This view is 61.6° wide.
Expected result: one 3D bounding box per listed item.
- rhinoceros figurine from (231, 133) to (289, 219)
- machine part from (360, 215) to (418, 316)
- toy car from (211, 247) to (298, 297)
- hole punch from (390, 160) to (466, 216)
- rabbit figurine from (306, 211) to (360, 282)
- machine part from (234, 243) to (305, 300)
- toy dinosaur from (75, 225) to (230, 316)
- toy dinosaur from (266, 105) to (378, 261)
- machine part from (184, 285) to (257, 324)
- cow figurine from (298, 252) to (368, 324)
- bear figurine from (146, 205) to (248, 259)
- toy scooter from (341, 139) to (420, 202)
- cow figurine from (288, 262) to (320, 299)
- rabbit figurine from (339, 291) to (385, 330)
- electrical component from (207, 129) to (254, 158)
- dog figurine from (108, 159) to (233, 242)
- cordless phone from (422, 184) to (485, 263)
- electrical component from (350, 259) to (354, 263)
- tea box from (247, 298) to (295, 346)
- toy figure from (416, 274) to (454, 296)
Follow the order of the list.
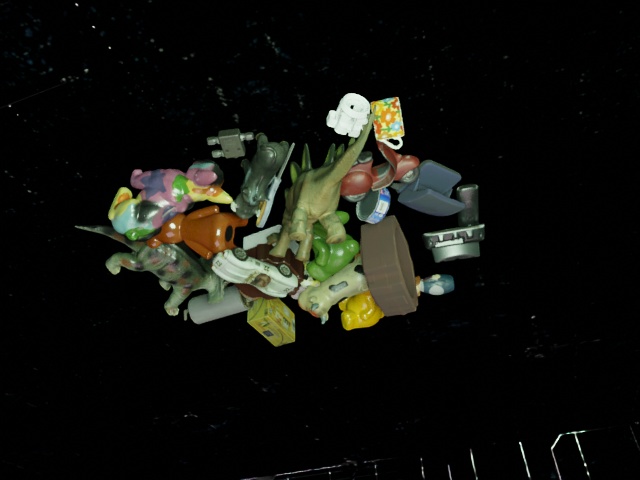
[{"bbox_3d":[-0.121,-0.123,1.085,0.073,0.112,0.190,15,131,-24],"label":"rhinoceros figurine"},{"bbox_3d":[0.162,0.062,1.264,0.087,0.201,0.200,-13,141,18],"label":"machine part"},{"bbox_3d":[-0.143,0.074,1.194,0.201,0.056,0.073,22,133,-29],"label":"toy car"},{"bbox_3d":[0.240,-0.095,1.165,0.142,0.092,0.116,15,142,-27],"label":"hole punch"},{"bbox_3d":[-0.003,-0.004,1.235,0.170,0.121,0.159,40,143,-19],"label":"rabbit figurine"},{"bbox_3d":[-0.126,0.080,1.292,0.179,0.056,0.179,-1,141,-1],"label":"machine part"},{"bbox_3d":[-0.365,0.049,1.293,0.192,0.131,0.404,-35,129,18],"label":"toy dinosaur"},{"bbox_3d":[-0.011,-0.086,1.049,0.105,0.198,0.471,10,158,-26],"label":"toy dinosaur"},{"bbox_3d":[-0.273,0.174,1.480,0.243,0.079,0.079,-18,140,19],"label":"machine part"},{"bbox_3d":[0.038,0.121,1.300,0.195,0.127,0.085,-23,126,10],"label":"cow figurine"},{"bbox_3d":[-0.280,-0.020,1.212,0.196,0.120,0.132,5,177,21],"label":"bear figurine"},{"bbox_3d":[0.106,-0.153,1.091,0.184,0.075,0.135,-16,140,11],"label":"toy scooter"},{"bbox_3d":[-0.045,0.093,1.404,0.098,0.068,0.167,14,138,-11],"label":"cow figurine"},{"bbox_3d":[0.131,0.152,1.453,0.162,0.122,0.173,3,123,3],"label":"rabbit figurine"},{"bbox_3d":[-0.174,-0.189,1.067,0.094,0.021,0.063,-8,142,5],"label":"electrical component"},{"bbox_3d":[-0.290,-0.082,1.081,0.219,0.191,0.108,-2,139,25],"label":"dog figurine"},{"bbox_3d":[0.310,-0.044,1.255,0.147,0.089,0.184,-9,130,8],"label":"cordless phone"},{"bbox_3d":[0.060,0.071,1.381,0.078,0.045,0.102,42,140,5],"label":"electrical component"},{"bbox_3d":[-0.137,0.222,1.534,0.068,0.098,0.169,-18,138,18],"label":"tea box"},{"bbox_3d":[0.286,0.122,1.469,0.155,0.058,0.064,-5,103,5],"label":"toy figure"}]
